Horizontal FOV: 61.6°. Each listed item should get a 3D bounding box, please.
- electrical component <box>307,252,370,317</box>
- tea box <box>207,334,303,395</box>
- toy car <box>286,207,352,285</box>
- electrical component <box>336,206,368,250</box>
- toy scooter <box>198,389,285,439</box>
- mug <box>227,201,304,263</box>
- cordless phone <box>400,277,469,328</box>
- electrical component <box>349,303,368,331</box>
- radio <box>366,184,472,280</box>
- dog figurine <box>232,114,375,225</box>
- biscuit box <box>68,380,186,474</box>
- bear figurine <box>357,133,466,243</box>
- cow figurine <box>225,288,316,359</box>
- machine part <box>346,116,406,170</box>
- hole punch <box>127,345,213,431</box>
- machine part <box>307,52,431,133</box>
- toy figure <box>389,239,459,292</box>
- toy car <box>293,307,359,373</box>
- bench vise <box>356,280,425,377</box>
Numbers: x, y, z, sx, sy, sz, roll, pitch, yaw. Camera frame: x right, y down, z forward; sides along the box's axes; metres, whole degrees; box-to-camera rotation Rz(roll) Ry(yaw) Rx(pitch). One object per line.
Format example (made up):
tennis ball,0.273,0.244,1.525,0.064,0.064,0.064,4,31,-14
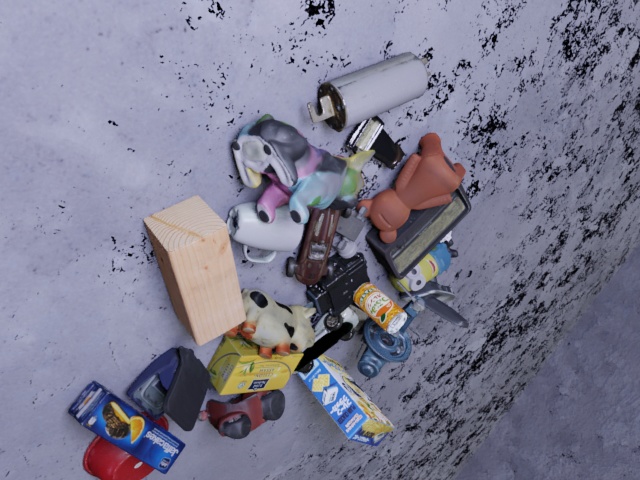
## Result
electrical component,0.036,0.090,1.092,0.134,0.058,0.114,-36,139,-16
tea box,-0.126,0.241,1.055,0.169,0.068,0.098,9,116,-48
toy car,-0.002,-0.003,0.957,0.089,0.053,0.202,8,122,-15
electrical component,0.047,-0.030,1.002,0.063,0.021,0.094,30,94,-10
toy scooter,-0.164,0.343,1.082,0.184,0.135,0.075,-12,96,-60
mug,-0.097,-0.015,0.863,0.107,0.081,0.109,7,122,-35
cordless phone,0.300,0.156,1.303,0.146,0.184,0.088,18,104,-50
electrical component,0.072,0.171,1.211,0.078,0.045,0.102,24,102,-22
radio,0.209,-0.037,1.136,0.229,0.073,0.131,-45,143,-4
dog figurine,-0.010,-0.117,0.827,0.219,0.109,0.191,-36,112,-43
biscuit box,-0.315,0.314,0.892,0.063,0.059,0.202,-55,132,-23
bear figurine,0.175,-0.094,1.041,0.196,0.120,0.132,-39,-167,29
cow figurine,-0.081,0.151,0.998,0.194,0.086,0.127,39,51,-38
machine part,0.101,-0.170,0.949,0.138,0.039,0.084,21,98,-48
hole punch,-0.258,0.256,0.938,0.142,0.092,0.116,68,32,-44
machine part,0.084,-0.233,0.843,0.243,0.079,0.079,-29,138,-25
toy figure,0.240,0.060,1.246,0.180,0.082,0.089,-31,170,-31
toy car,-0.004,0.215,1.150,0.202,0.056,0.073,-39,136,6
bench vise,0.172,0.197,1.217,0.223,0.129,0.240,-34,162,-48
